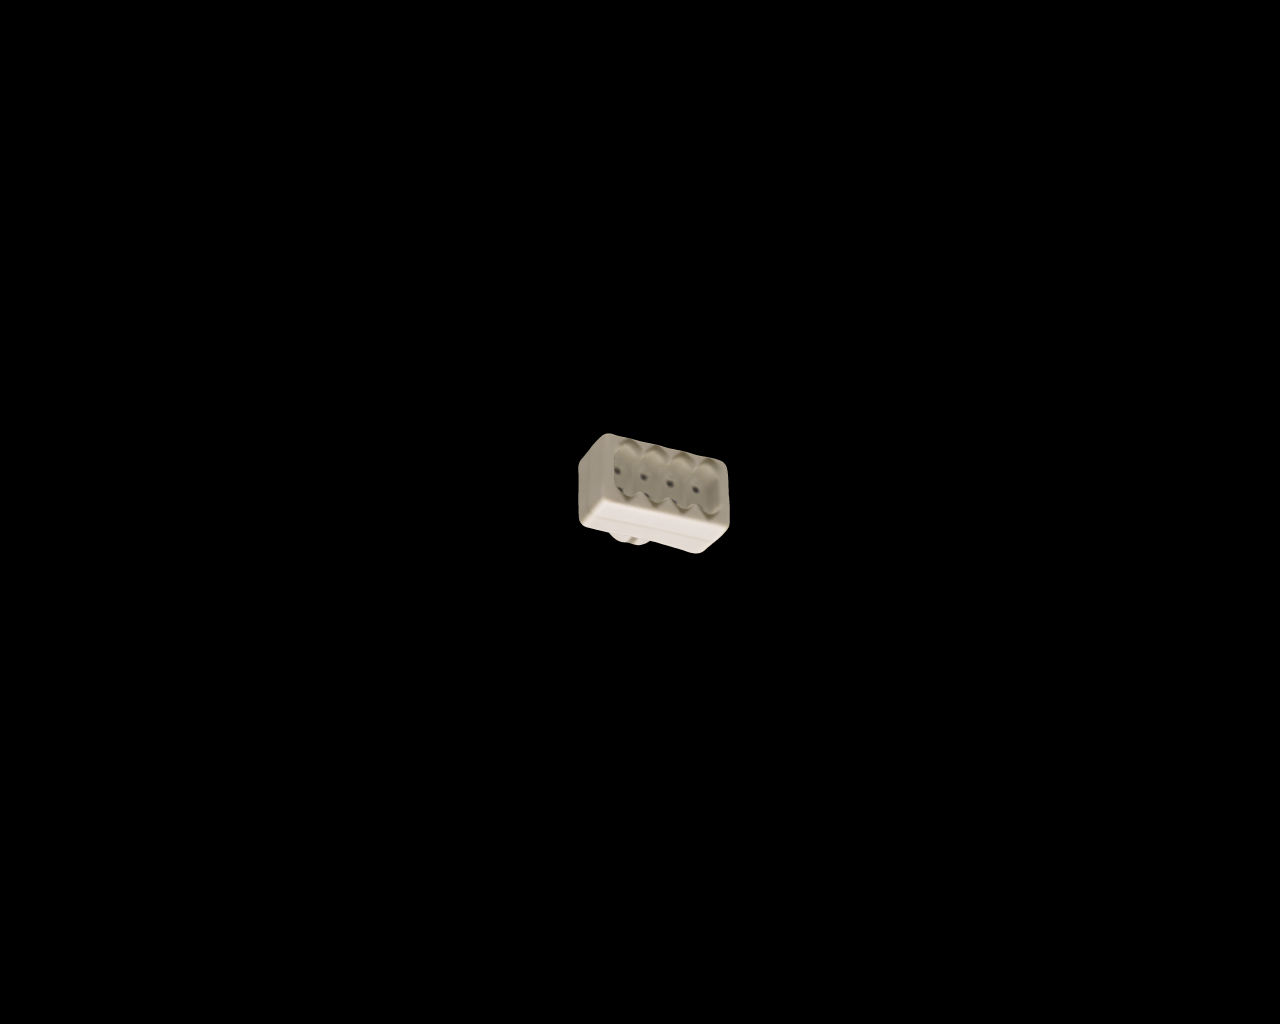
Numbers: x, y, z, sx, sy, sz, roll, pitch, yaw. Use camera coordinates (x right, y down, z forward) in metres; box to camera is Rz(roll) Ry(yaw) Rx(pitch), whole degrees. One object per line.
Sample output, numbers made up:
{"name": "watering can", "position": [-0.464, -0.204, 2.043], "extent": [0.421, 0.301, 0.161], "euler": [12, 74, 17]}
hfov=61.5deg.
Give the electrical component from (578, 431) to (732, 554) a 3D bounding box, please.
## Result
{"name": "electrical component", "position": [0.001, -0.003, 0.650], "extent": [0.083, 0.047, 0.075], "euler": [13, -32, -22]}
